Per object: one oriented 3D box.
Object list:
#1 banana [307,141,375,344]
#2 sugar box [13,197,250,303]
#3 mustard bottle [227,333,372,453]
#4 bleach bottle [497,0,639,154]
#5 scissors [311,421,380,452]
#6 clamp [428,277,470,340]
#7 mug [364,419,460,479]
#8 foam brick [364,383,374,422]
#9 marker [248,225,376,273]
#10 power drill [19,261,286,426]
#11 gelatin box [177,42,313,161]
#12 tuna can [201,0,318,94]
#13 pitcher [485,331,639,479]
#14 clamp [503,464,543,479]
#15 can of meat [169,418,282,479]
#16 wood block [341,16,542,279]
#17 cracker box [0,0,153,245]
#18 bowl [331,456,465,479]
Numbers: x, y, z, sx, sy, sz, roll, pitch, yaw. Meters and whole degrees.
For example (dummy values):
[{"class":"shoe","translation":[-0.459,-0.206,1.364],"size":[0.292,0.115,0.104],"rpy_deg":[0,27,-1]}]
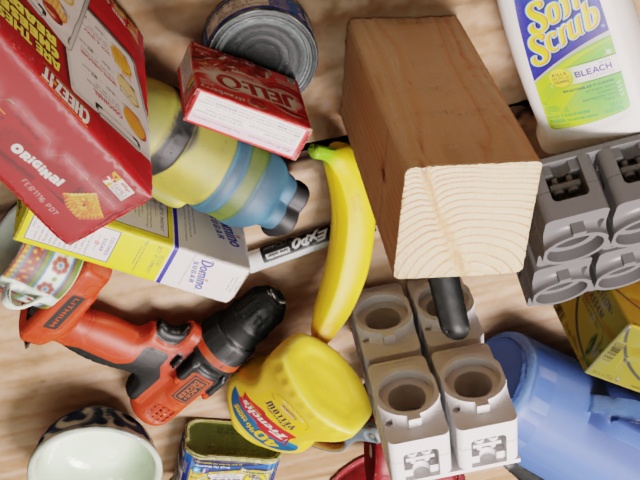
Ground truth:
[{"class":"banana","translation":[0.016,-0.005,0.873],"size":[0.069,0.037,0.198],"rpy_deg":[-24,129,-28]},{"class":"sugar box","translation":[-0.144,-0.015,0.832],"size":[0.176,0.093,0.048],"rpy_deg":[21,121,-24]},{"class":"mustard bottle","translation":[-0.034,0.146,0.958],"size":[0.096,0.058,0.192],"rpy_deg":[47,149,-5]},{"class":"bleach bottle","translation":[0.167,-0.183,0.778],"size":[0.103,0.068,0.250],"rpy_deg":[-12,127,30]},{"class":"scissors","translation":[0.035,0.164,0.982],"size":[0.202,0.016,0.096],"rpy_deg":[-15,118,49]},{"class":"clamp","translation":[0.095,-0.003,0.881],"size":[0.039,0.120,0.171],"rpy_deg":[-19,128,39]},{"class":"mug","translation":[0.089,0.194,1.046],"size":[0.081,0.093,0.117],"rpy_deg":[2,96,-6]},{"class":"foam brick","translation":[0.084,0.138,0.995],"size":[0.078,0.053,0.051],"rpy_deg":[-45,135,-28]},{"class":"marker","translation":[-0.006,0.001,0.916],"size":[0.121,0.020,0.020],"rpy_deg":[-19,128,3]},{"class":"power drill","translation":[-0.146,0.071,0.919],"size":[0.187,0.057,0.185],"rpy_deg":[35,114,-31]},{"class":"gelatin box","translation":[-0.053,-0.099,0.752],"size":[0.089,0.073,0.030],"rpy_deg":[18,121,-22]},{"class":"tuna can","translation":[-0.045,-0.140,0.792],"size":[0.086,0.034,0.086],"rpy_deg":[-5,128,-7]},{"class":"pitcher","translation":[0.258,0.181,1.032],"size":[0.242,0.145,0.149],"rpy_deg":[29,108,-25]},{"class":"clamp","translation":[0.260,0.286,1.172],"size":[0.209,0.036,0.165],"rpy_deg":[-1,128,-12]},{"class":"can of meat","translation":[-0.093,0.225,1.047],"size":[0.102,0.057,0.084],"rpy_deg":[7,124,-15]},{"class":"wood block","translation":[0.077,-0.073,0.757],"size":[0.090,0.206,0.091],"rpy_deg":[-3,128,-8]},{"class":"cracker box","translation":[-0.182,-0.122,0.665],"size":[0.072,0.214,0.164],"rpy_deg":[-31,126,12]},{"class":"bowl","translation":[0.083,0.294,1.134],"size":[0.162,0.055,0.162],"rpy_deg":[-5,128,-7]}]
